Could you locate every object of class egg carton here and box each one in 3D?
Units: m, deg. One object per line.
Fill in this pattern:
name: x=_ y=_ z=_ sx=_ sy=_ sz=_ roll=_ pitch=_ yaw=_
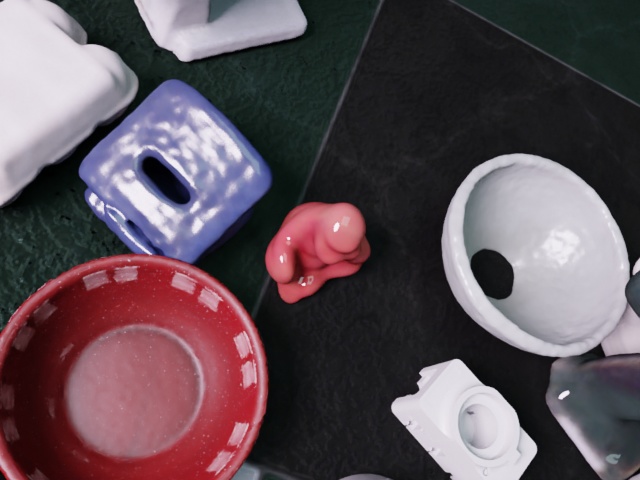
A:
egg carton: x=-0.208 y=-0.095 z=0.392 sx=0.107 sy=0.069 sz=0.150 roll=40 pitch=63 yaw=-2

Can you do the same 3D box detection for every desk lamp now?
desk lamp: x=-0.090 y=-0.234 z=0.403 sx=0.204 sy=0.213 sz=0.118 roll=-22 pitch=79 yaw=-24

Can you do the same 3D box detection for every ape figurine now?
ape figurine: x=0.004 y=0.001 z=0.418 sx=0.078 sy=0.092 sz=0.076 roll=10 pitch=68 yaw=-15

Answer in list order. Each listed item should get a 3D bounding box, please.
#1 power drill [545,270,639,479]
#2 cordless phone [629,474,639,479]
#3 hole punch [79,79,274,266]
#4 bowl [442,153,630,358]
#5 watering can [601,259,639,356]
power drill: x=0.273 y=0.122 z=0.402 sx=0.076 sy=0.208 sz=0.229 roll=-33 pitch=84 yaw=-26
cordless phone: x=0.331 y=0.206 z=0.405 sx=0.148 sy=0.184 sz=0.094 roll=-8 pitch=74 yaw=-21
hole punch: x=-0.099 y=-0.036 z=0.396 sx=0.108 sy=0.091 sz=0.101 roll=45 pitch=63 yaw=1
bowl: x=0.165 y=0.017 z=0.478 sx=0.168 sy=0.074 sz=0.167 roll=6 pitch=69 yaw=-17
watering can: x=0.322 y=0.060 z=0.450 sx=0.173 sy=0.193 sz=0.101 roll=1 pitch=71 yaw=-19
